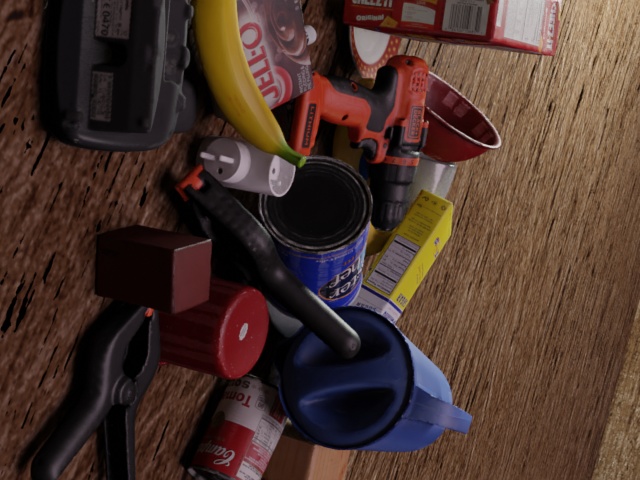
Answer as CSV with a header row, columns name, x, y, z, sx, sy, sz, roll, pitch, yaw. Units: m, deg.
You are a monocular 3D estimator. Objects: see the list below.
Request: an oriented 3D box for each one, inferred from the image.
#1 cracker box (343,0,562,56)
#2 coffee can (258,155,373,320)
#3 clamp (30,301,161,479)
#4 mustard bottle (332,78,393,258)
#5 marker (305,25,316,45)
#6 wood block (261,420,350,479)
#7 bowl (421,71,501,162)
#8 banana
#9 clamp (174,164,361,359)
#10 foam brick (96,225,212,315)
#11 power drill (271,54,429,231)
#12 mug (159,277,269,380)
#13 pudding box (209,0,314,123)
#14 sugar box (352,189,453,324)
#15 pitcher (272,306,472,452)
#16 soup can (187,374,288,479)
name,x,y,z,sx,sy,sz,roll,pitch,yaw
cracker box,0.145,-0.243,1.126,0.213,0.164,0.072,-11,110,-61
coffee can,-0.007,0.001,1.000,0.140,0.103,0.102,94,20,-61
clamp,-0.172,0.123,0.847,0.120,0.039,0.171,24,74,-68
mustard bottle,0.050,-0.082,1.169,0.096,0.058,0.192,-26,123,-49
marker,-0.041,-0.179,1.000,0.120,0.020,0.020,-39,133,-52
wood block,-0.042,0.298,1.107,0.090,0.091,0.206,10,92,-63
bowl,0.132,-0.141,1.244,0.055,0.162,0.161,-52,162,24
banana,-0.066,-0.146,0.854,0.037,0.070,0.198,-57,136,-43
clamp,-0.054,0.021,0.931,0.036,0.165,0.210,-49,133,-21
foam brick,-0.131,0.022,0.842,0.051,0.078,0.053,-17,115,-58
power drill,0.028,-0.098,1.063,0.187,0.057,0.184,-2,103,-43
mug,-0.092,0.073,0.931,0.117,0.082,0.093,0,100,-62
pudding box,-0.057,-0.166,0.921,0.089,0.039,0.113,-30,128,-26
sugar box,0.086,0.037,1.181,0.176,0.048,0.093,-59,163,-16
pitcher,0.068,0.157,1.080,0.149,0.145,0.242,65,11,22
soup can,-0.075,0.188,1.024,0.102,0.069,0.068,-65,150,-25
